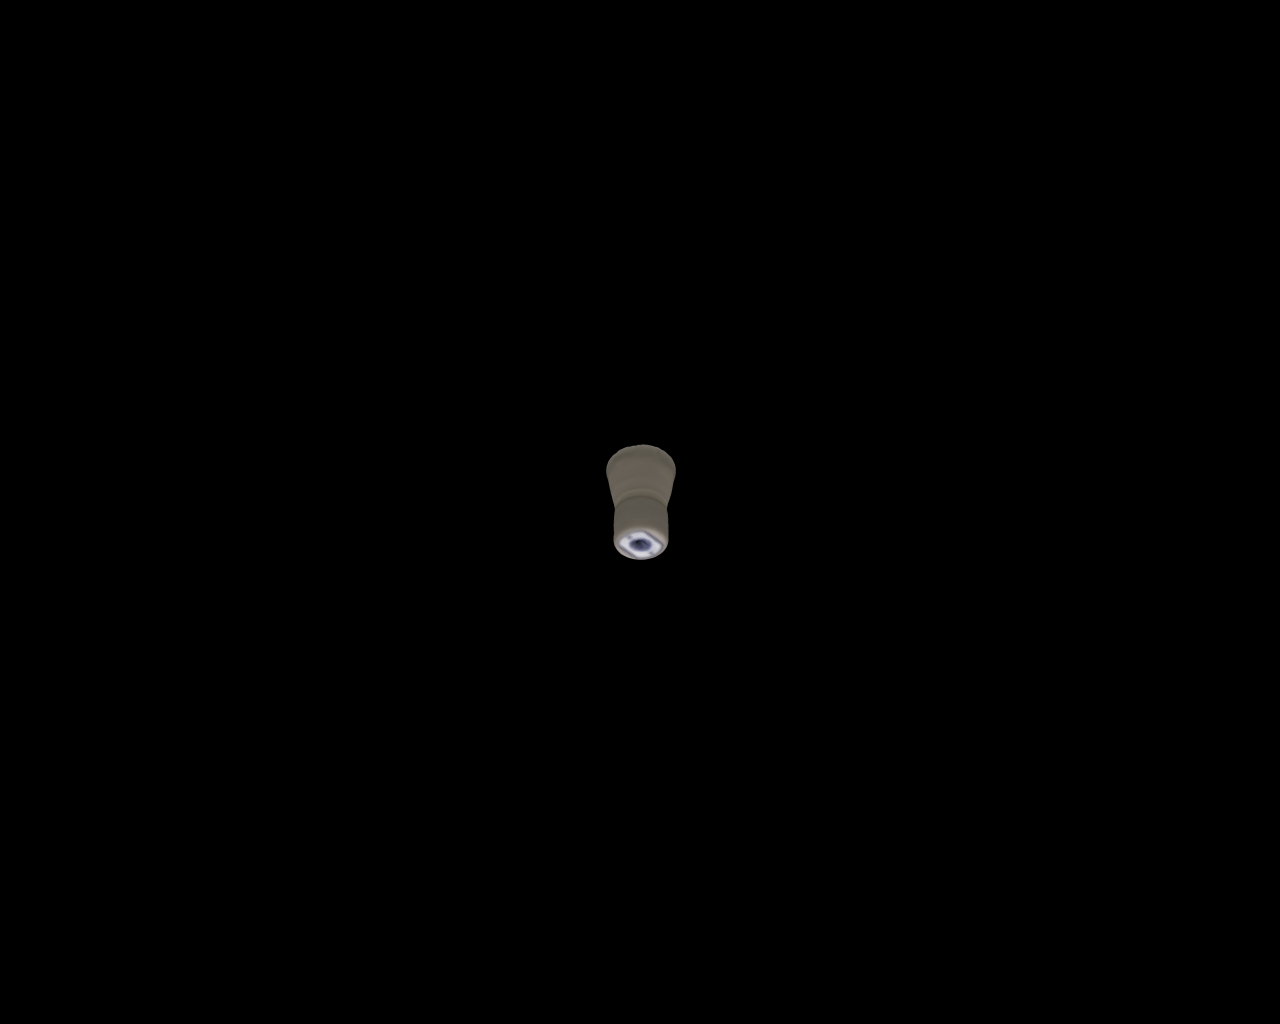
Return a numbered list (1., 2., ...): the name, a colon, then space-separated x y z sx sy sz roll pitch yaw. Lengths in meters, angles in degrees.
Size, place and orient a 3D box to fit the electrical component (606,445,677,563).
1. electrical component: 0.001 -0.003 0.650 0.044 0.065 0.044 0 -40 0
